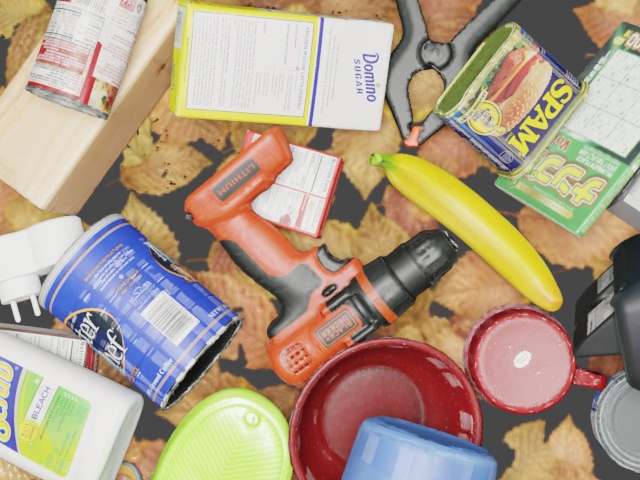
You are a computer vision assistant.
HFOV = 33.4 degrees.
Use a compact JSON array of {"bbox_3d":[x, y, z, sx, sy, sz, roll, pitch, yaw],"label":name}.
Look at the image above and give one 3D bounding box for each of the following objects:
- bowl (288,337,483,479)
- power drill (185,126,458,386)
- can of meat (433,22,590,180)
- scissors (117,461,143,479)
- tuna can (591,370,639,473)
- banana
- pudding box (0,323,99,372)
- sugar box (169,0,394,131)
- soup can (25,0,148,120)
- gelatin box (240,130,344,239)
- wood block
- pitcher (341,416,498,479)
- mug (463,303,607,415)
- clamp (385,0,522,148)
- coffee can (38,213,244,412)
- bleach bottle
[{"bbox_3d":[0.050,0.153,0.881,0.162,0.055,0.162,-1,98,-9],"label":"bowl"},{"bbox_3d":[-0.006,0.001,0.879,0.184,0.057,0.187,-38,90,5],"label":"power drill"},{"bbox_3d":[0.156,-0.116,0.879,0.084,0.057,0.102,38,89,-16],"label":"can of meat"},{"bbox_3d":[-0.205,0.275,0.939,0.096,0.016,0.202,1,87,7],"label":"scissors"},{"bbox_3d":[0.268,0.147,0.879,0.086,0.033,0.086,0,87,7],"label":"tuna can"},{"bbox_3d":[0.122,-0.013,0.890,0.198,0.069,0.037,37,123,0],"label":"banana"},{"bbox_3d":[-0.255,0.122,0.942,0.113,0.039,0.090,7,88,5],"label":"pudding box"},{"bbox_3d":[-0.032,-0.144,0.885,0.176,0.048,0.093,2,106,-20],"label":"sugar box"},{"bbox_3d":[-0.183,-0.154,0.840,0.068,0.068,0.102,19,89,7],"label":"soup can"},{"bbox_3d":[-0.031,-0.048,0.927,0.089,0.030,0.073,17,89,5],"label":"gelatin box"},{"bbox_3d":[-0.199,-0.131,0.922,0.090,0.091,0.206,36,91,6],"label":"wood block"},{"bbox_3d":[0.060,0.265,0.799,0.145,0.149,0.243,14,86,41],"label":"pitcher"},{"bbox_3d":[0.175,0.102,0.869,0.117,0.081,0.093,18,89,7],"label":"mug"},{"bbox_3d":[0.109,-0.162,0.912,0.120,0.039,0.171,7,94,11],"label":"clamp"},{"bbox_3d":[-0.150,0.060,0.900,0.140,0.102,0.103,39,92,7],"label":"coffee can"},{"bbox_3d":[-0.280,0.127,0.893,0.251,0.068,0.102,21,88,8],"label":"bleach bottle"}]
